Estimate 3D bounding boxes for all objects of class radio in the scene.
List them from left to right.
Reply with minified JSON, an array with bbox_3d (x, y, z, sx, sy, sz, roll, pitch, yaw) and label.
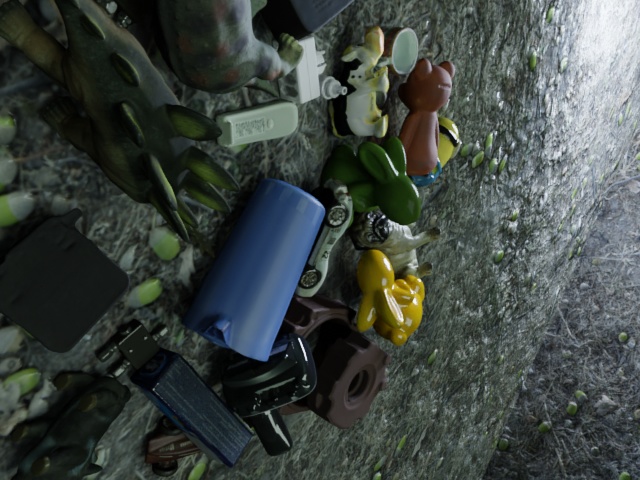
[{"bbox_3d":[0.006,-0.368,0.691,0.229,0.073,0.131,-49,120,-25],"label":"radio"}]

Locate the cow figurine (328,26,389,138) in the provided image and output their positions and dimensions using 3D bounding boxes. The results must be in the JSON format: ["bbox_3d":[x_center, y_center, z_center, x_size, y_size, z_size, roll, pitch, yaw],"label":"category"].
[{"bbox_3d":[0.060,-0.243,0.841,0.068,0.098,0.167,-64,153,-65],"label":"cow figurine"}]

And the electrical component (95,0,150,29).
[{"bbox_3d":[-0.200,-0.263,0.546,0.102,0.045,0.078,-55,139,-15],"label":"electrical component"}]

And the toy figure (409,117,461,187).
[{"bbox_3d":[0.211,-0.167,1.059,0.180,0.082,0.089,-45,139,-23],"label":"toy figure"}]

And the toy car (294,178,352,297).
[{"bbox_3d":[-0.002,-0.003,0.863,0.056,0.074,0.201,11,115,-30],"label":"toy car"}]

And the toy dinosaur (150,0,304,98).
[{"bbox_3d":[-0.117,-0.233,0.562,0.192,0.131,0.404,-35,156,-15],"label":"toy dinosaur"}]

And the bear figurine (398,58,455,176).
[{"bbox_3d":[0.156,-0.214,0.934,0.120,0.132,0.195,-19,118,-44],"label":"bear figurine"}]

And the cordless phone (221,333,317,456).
[{"bbox_3d":[-0.062,0.249,0.834,0.147,0.089,0.184,-22,104,7],"label":"cordless phone"}]

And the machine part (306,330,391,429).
[{"bbox_3d":[0.055,0.253,0.966,0.179,0.056,0.179,-24,125,-40],"label":"machine part"}]

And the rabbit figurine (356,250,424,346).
[{"bbox_3d":[0.110,0.102,0.987,0.173,0.122,0.162,66,30,-30],"label":"rabbit figurine"}]

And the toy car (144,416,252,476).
[{"bbox_3d":[-0.182,0.308,0.855,0.202,0.053,0.089,-2,112,-51],"label":"toy car"}]

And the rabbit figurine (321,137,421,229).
[{"bbox_3d":[0.098,-0.090,0.887,0.121,0.170,0.158,-23,125,-43],"label":"rabbit figurine"}]

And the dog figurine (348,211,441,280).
[{"bbox_3d":[0.119,0.021,1.046,0.190,0.121,0.172,0,105,-35],"label":"dog figurine"}]

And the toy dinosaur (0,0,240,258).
[{"bbox_3d":[-0.177,-0.091,0.538,0.105,0.199,0.471,-43,170,-12],"label":"toy dinosaur"}]

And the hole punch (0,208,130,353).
[{"bbox_3d":[-0.286,0.046,0.582,0.115,0.092,0.142,48,70,-17],"label":"hole punch"}]

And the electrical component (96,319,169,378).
[{"bbox_3d":[-0.246,0.137,0.713,0.094,0.021,0.063,-42,135,-28],"label":"electrical component"}]

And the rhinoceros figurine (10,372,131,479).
[{"bbox_3d":[-0.312,0.253,0.660,0.190,0.073,0.112,-60,152,-12],"label":"rhinoceros figurine"}]

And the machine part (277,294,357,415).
[{"bbox_3d":[-0.026,0.201,0.957,0.201,0.087,0.201,11,99,-53],"label":"machine part"}]

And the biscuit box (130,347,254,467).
[{"bbox_3d":[-0.180,0.241,0.770,0.063,0.059,0.202,-53,127,-33],"label":"biscuit box"}]
